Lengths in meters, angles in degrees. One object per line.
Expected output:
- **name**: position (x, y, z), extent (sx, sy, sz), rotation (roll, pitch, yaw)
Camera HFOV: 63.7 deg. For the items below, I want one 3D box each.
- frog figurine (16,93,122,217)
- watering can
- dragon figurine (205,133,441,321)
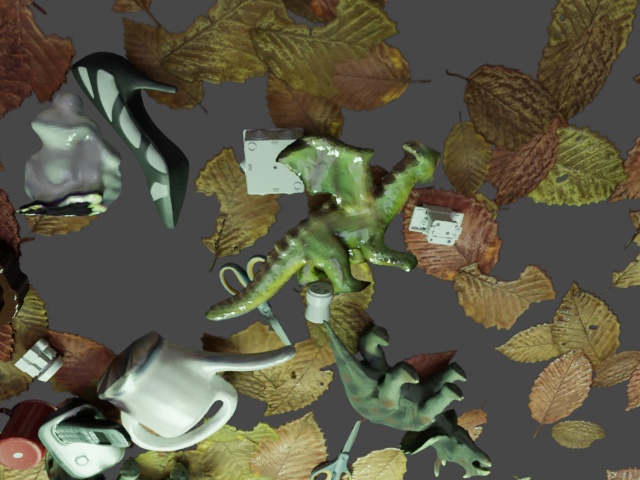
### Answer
- **frog figurine**: position (-0.344, -0.116, 0.713), extent (0.136, 0.161, 0.122), rotation (-13, -13, 25)
- **watering can**: position (-0.224, 0.233, 0.870), extent (0.222, 0.344, 0.106), rotation (42, 17, -21)
- **dragon figurine**: position (0.002, -0.038, 0.749), extent (0.412, 0.239, 0.124), rotation (-19, 23, -11)
